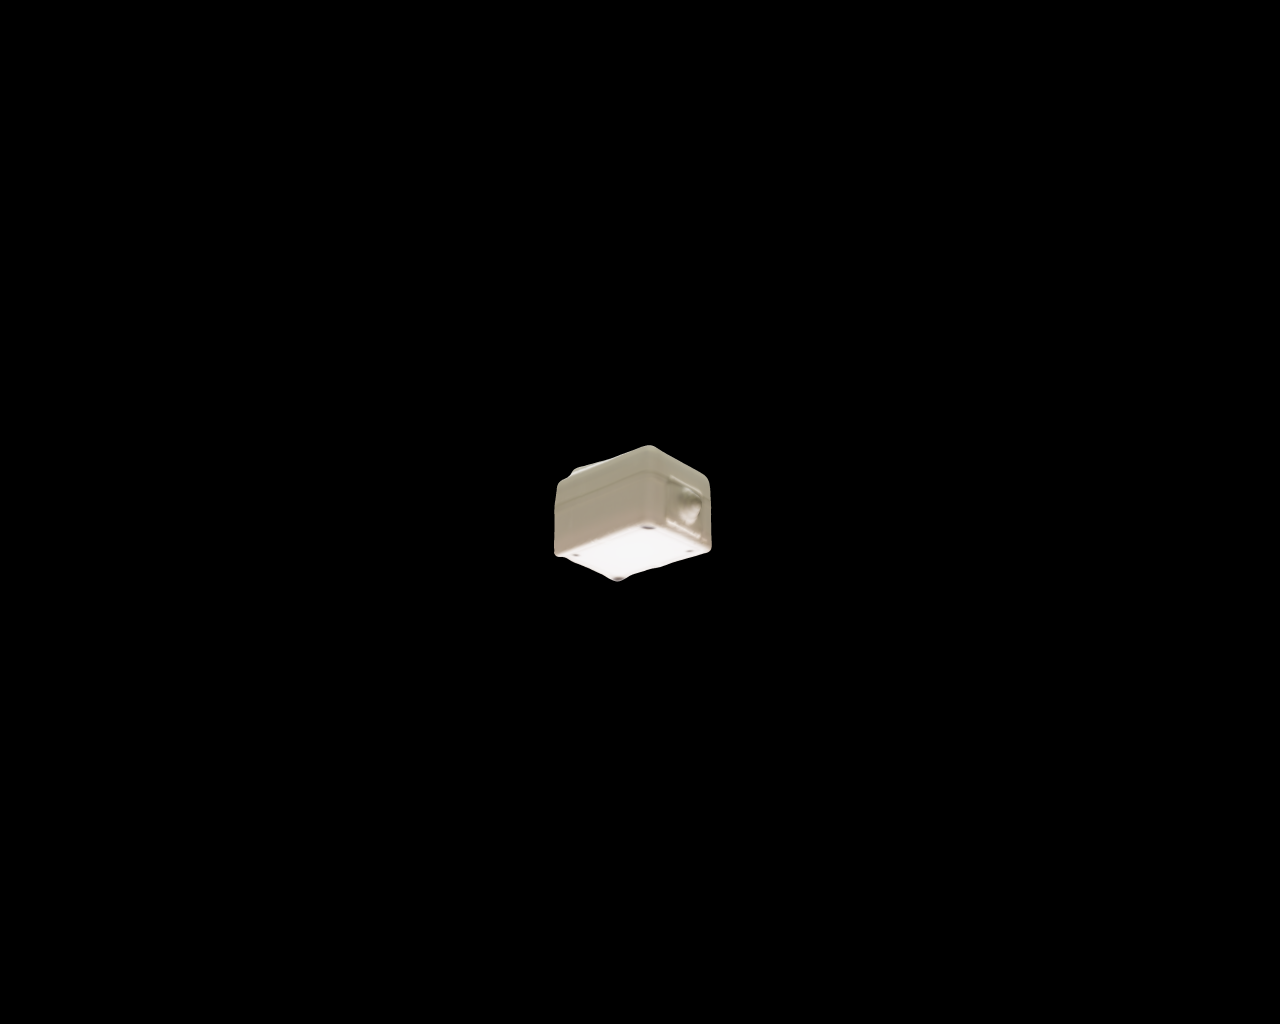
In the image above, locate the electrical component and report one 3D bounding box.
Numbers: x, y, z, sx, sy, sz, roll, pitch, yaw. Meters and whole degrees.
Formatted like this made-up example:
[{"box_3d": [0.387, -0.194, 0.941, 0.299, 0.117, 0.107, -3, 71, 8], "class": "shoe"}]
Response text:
[{"box_3d": [0.001, -0.003, 0.650, 0.096, 0.061, 0.061, -20, -32, 36], "class": "electrical component"}]
